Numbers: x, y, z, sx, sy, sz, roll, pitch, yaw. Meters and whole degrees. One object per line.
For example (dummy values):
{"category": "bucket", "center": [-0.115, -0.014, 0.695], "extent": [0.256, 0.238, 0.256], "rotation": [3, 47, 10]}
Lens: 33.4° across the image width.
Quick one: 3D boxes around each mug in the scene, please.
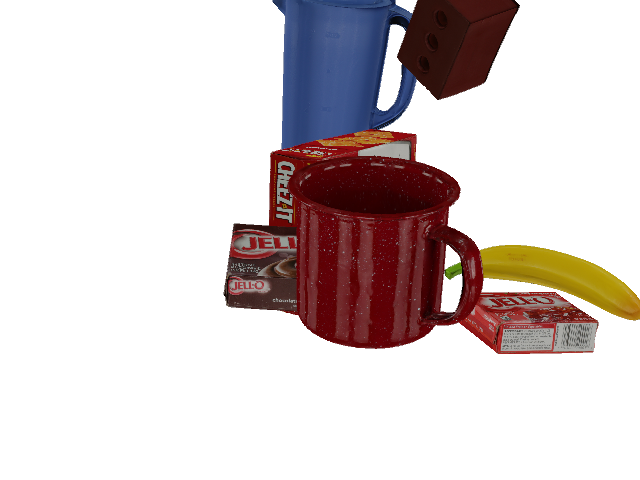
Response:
{"category": "mug", "center": [0.037, 0.010, 0.582], "extent": [0.117, 0.081, 0.093], "rotation": [18, 29, 34]}

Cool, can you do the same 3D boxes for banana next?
{"category": "banana", "center": [0.227, 0.038, 1.060], "extent": [0.198, 0.037, 0.069], "rotation": [10, 46, 26]}

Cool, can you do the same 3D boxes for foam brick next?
{"category": "foam brick", "center": [0.099, -0.152, 0.779], "extent": [0.051, 0.053, 0.078], "rotation": [-26, -28, -30]}

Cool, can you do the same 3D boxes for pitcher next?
{"category": "pitcher", "center": [0.024, -0.186, 1.308], "extent": [0.144, 0.243, 0.149], "rotation": [-9, 28, -27]}

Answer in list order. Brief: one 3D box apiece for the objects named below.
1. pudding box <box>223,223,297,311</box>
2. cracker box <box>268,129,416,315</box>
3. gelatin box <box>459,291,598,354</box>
{"category": "pudding box", "center": [-0.024, 0.023, 0.922], "extent": [0.113, 0.039, 0.090], "rotation": [5, 30, -3]}
{"category": "cracker box", "center": [0.025, -0.025, 1.133], "extent": [0.072, 0.164, 0.213], "rotation": [10, 16, 29]}
{"category": "gelatin box", "center": [0.167, 0.065, 0.863], "extent": [0.089, 0.030, 0.073], "rotation": [1, 16, -17]}
